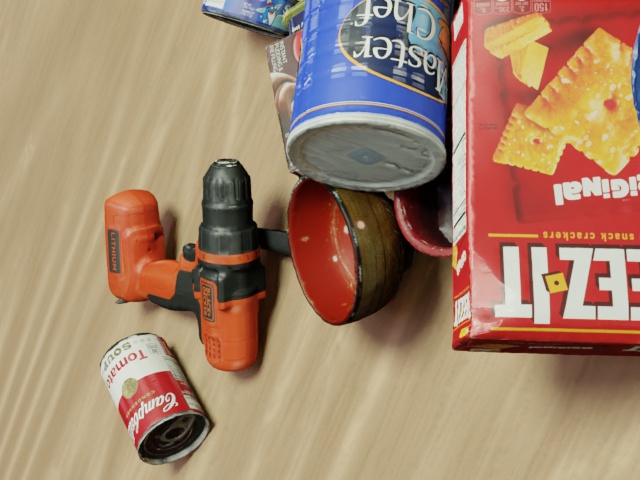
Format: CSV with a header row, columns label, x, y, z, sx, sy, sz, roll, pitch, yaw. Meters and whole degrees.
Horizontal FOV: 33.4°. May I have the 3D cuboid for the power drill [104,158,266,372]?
label,x,y,z,sx,sy,sz,roll,pitch,yaw
power drill,-0.121,0.008,0.942,0.188,0.057,0.184,19,114,47

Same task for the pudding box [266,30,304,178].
label,x,y,z,sx,sy,sz,roll,pitch,yaw
pudding box,0.013,-0.110,0.797,0.090,0.039,0.113,-21,69,24

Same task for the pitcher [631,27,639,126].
label,x,y,z,sx,sy,sz,roll,pitch,yaw
pitcher,0.252,-0.049,0.493,0.149,0.242,0.145,-13,73,42

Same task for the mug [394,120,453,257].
label,x,y,z,sx,sy,sz,roll,pitch,yaw
mug,0.106,-0.036,0.743,0.093,0.081,0.117,-56,50,20

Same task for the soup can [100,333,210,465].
label,x,y,z,sx,sy,sz,roll,pitch,yaw
soup can,-0.151,0.142,0.964,0.069,0.068,0.102,-53,50,22

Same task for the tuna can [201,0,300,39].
label,x,y,z,sx,sy,sz,roll,pitch,yaw
tuna can,-0.060,-0.203,0.936,0.086,0.085,0.034,23,98,44

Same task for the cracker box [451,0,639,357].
label,x,y,z,sx,sy,sz,roll,pitch,yaw
cracker box,0.163,-0.041,0.637,0.164,0.072,0.213,1,78,0

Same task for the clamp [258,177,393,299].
label,x,y,z,sx,sy,sz,roll,pitch,yaw
clamp,-0.006,0.001,0.875,0.120,0.039,0.171,-57,50,35

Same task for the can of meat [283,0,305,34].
label,x,y,z,sx,sy,sz,roll,pitch,yaw
can of meat,0.023,-0.159,0.867,0.102,0.057,0.084,-24,68,39

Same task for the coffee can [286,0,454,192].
label,x,y,z,sx,sy,sz,roll,pitch,yaw
coffee can,0.036,-0.116,0.705,0.103,0.102,0.140,-14,62,42
